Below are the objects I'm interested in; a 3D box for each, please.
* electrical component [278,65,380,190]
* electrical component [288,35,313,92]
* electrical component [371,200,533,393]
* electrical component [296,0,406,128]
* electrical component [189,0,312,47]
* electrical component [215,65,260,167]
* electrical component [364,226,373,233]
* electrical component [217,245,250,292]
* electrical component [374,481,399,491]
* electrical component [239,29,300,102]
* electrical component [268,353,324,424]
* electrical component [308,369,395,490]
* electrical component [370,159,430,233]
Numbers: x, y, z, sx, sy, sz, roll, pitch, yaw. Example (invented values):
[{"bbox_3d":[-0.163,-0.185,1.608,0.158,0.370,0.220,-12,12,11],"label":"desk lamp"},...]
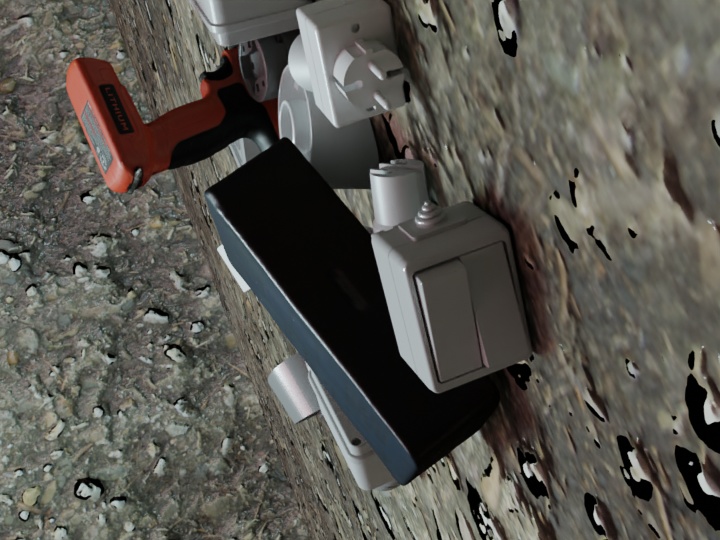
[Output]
[{"bbox_3d":[-0.023,-0.105,0.785,0.099,0.064,0.099,173,90,-72],"label":"electrical component"},{"bbox_3d":[-0.016,-0.135,0.701,0.065,0.044,0.044,33,141,64],"label":"electrical component"},{"bbox_3d":[0.050,0.009,0.579,0.061,0.062,0.096,-133,26,-63],"label":"electrical component"},{"bbox_3d":[0.002,-0.117,0.627,0.076,0.047,0.065,-125,19,-53],"label":"electrical component"},{"bbox_3d":[-0.089,-0.219,0.803,0.113,0.078,0.057,-123,21,-50],"label":"electrical component"},{"bbox_3d":[-0.093,-0.140,1.012,0.113,0.057,0.078,91,157,-58],"label":"electrical component"},{"bbox_3d":[0.000,0.000,0.841,0.045,0.045,0.055,-123,17,-50],"label":"electrical component"},{"bbox_3d":[-0.072,-0.016,1.008,0.060,0.108,0.108,64,169,0],"label":"electrical component"},{"bbox_3d":[0.024,0.176,1.007,0.047,0.055,0.055,113,136,-69],"label":"electrical component"},{"bbox_3d":[-0.061,-0.160,0.825,0.055,0.047,0.055,45,143,49],"label":"electrical component"},{"bbox_3d":[-0.037,0.110,1.074,0.064,0.099,0.099,63,168,8],"label":"electrical component"},{"bbox_3d":[0.011,0.116,0.904,0.113,0.078,0.057,-122,13,-45],"label":"electrical component"},{"bbox_3d":[0.026,-0.041,0.666,0.040,0.040,0.046,-133,31,-63],"label":"electrical component"}]
